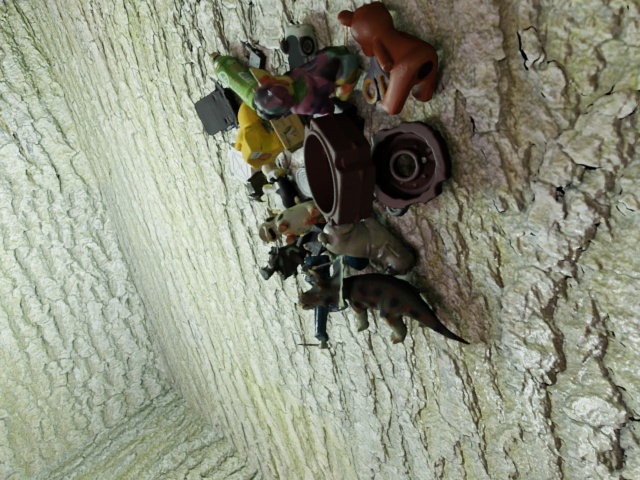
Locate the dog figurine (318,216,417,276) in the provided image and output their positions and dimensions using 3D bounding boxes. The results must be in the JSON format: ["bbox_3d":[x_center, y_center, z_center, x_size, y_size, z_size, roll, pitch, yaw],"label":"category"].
[{"bbox_3d":[0.110,0.021,1.245,0.191,0.172,0.121,49,158,29],"label":"dog figurine"}]

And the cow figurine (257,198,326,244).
[{"bbox_3d":[-0.081,-0.052,1.438,0.085,0.195,0.127,57,-165,-31],"label":"cow figurine"}]

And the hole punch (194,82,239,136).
[{"bbox_3d":[-0.282,-0.374,1.562,0.116,0.092,0.142,-22,95,26],"label":"hole punch"}]

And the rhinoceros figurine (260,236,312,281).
[{"bbox_3d":[-0.088,0.048,1.513,0.112,0.190,0.073,46,148,-2],"label":"rhinoceros figurine"}]

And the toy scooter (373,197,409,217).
[{"bbox_3d":[0.122,-0.135,1.189,0.184,0.075,0.135,23,131,40],"label":"toy scooter"}]

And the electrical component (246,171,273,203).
[{"bbox_3d":[-0.168,-0.154,1.552,0.045,0.102,0.078,16,136,43],"label":"electrical component"}]

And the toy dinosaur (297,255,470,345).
[{"bbox_3d":[0.149,0.138,1.270,0.405,0.131,0.191,6,138,27],"label":"toy dinosaur"}]

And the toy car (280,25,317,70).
[{"bbox_3d":[-0.037,-0.387,1.230,0.074,0.056,0.201,16,129,40],"label":"toy car"}]

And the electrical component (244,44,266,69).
[{"bbox_3d":[-0.161,-0.455,1.374,0.094,0.021,0.063,47,145,20],"label":"electrical component"}]

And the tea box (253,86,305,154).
[{"bbox_3d":[-0.089,-0.303,1.315,0.169,0.068,0.098,60,-174,-2],"label":"tea box"}]

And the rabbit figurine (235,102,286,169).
[{"bbox_3d":[-0.173,-0.293,1.460,0.162,0.122,0.173,136,117,-66],"label":"rabbit figurine"}]

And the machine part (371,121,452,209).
[{"bbox_3d":[0.175,-0.149,1.069,0.180,0.056,0.179,9,108,29],"label":"machine part"}]

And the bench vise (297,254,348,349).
[{"bbox_3d":[0.006,0.167,1.442,0.129,0.240,0.223,-2,153,11],"label":"bench vise"}]

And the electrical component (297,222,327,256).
[{"bbox_3d":[-0.003,-0.004,1.323,0.048,0.119,0.074,35,118,18],"label":"electrical component"}]

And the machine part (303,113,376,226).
[{"bbox_3d":[0.034,-0.145,1.124,0.200,0.087,0.202,93,155,-44],"label":"machine part"}]

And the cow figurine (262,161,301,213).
[{"bbox_3d":[-0.104,-0.141,1.496,0.098,0.068,0.167,3,121,47],"label":"cow figurine"}]

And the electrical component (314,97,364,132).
[{"bbox_3d":[0.040,-0.254,1.224,0.115,0.058,0.134,33,139,33],"label":"electrical component"}]

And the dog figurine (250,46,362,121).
[{"bbox_3d":[-0.037,-0.321,1.086,0.108,0.219,0.191,52,120,20],"label":"dog figurine"}]

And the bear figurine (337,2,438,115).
[{"bbox_3d":[0.120,-0.344,0.991,0.196,0.120,0.131,44,147,27],"label":"bear figurine"}]

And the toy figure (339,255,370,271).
[{"bbox_3d":[0.062,0.017,1.394,0.155,0.064,0.057,45,129,30],"label":"toy figure"}]
